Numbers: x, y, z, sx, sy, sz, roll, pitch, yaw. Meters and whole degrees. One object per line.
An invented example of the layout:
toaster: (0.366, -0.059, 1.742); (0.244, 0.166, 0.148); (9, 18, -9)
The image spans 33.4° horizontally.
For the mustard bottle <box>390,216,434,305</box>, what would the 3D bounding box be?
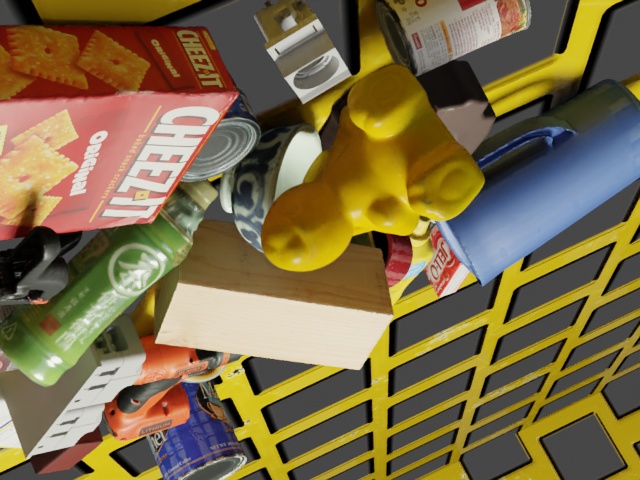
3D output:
mustard bottle: (0.078, 0.026, 1.246); (0.096, 0.058, 0.192); (-2, 148, -28)

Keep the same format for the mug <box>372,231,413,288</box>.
mug: (0.055, 0.001, 1.147); (0.081, 0.093, 0.117); (11, 105, -64)

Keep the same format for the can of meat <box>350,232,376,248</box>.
can of meat: (-0.007, 0.001, 1.074); (0.084, 0.057, 0.102); (-33, 134, 22)

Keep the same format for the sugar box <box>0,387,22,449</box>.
sugar box: (-0.334, 0.186, 1.154); (0.093, 0.048, 0.176); (-34, 153, 14)

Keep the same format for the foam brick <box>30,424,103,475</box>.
foam brick: (-0.310, 0.241, 1.289); (0.078, 0.053, 0.051); (-40, 154, 28)

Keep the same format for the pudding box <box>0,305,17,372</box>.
pudding box: (-0.308, 0.088, 0.976); (0.089, 0.039, 0.114); (-9, 151, -35)

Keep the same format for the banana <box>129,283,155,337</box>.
banana: (-0.207, 0.100, 1.117); (0.198, 0.037, 0.069); (-36, 159, 20)

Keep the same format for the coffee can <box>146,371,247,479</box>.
coffee can: (-0.163, 0.226, 1.304); (0.102, 0.140, 0.103); (-23, 157, -10)

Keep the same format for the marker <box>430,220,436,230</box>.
marker: (0.114, -0.003, 1.277); (0.020, 0.020, 0.121); (-12, 153, -33)

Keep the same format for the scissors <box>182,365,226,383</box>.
scissors: (-0.197, 0.164, 1.257); (0.202, 0.016, 0.096); (-34, 129, 14)

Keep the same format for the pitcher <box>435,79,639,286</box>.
pitcher: (0.232, -0.071, 1.132); (0.243, 0.145, 0.149); (-32, -171, 3)

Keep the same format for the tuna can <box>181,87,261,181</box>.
tuna can: (-0.091, -0.084, 0.852); (0.086, 0.034, 0.086); (-23, 157, -10)

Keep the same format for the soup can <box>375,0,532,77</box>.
soup can: (0.102, -0.175, 0.826); (0.102, 0.068, 0.068); (-24, 158, -4)

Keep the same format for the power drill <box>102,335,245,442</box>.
power drill: (-0.151, 0.145, 1.163); (0.184, 0.057, 0.188); (-9, 151, -34)

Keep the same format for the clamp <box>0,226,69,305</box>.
clamp: (-0.242, 0.027, 0.786); (0.120, 0.039, 0.171); (-6, 167, -7)

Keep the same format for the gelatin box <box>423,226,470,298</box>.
gelatin box: (0.150, 0.017, 1.288); (0.030, 0.073, 0.089); (-17, 155, -22)

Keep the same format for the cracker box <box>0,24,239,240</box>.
cracker box: (-0.185, -0.069, 0.731); (0.213, 0.072, 0.164); (-8, 152, -40)

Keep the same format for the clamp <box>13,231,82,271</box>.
clamp: (-0.293, 0.049, 0.863); (0.164, 0.036, 0.210); (6, 124, -55)

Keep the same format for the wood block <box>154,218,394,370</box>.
wood block: (-0.046, 0.051, 1.011); (0.205, 0.090, 0.091); (10, 135, -18)
